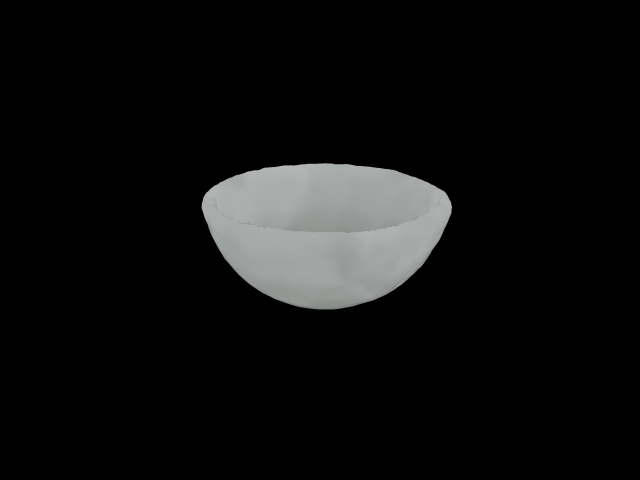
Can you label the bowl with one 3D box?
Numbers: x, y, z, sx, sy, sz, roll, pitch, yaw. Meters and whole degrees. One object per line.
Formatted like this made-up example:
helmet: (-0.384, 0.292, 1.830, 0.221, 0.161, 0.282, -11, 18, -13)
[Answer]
bowl: (0.004, 0.001, 0.400, 0.167, 0.075, 0.167, 0, 22, 0)
